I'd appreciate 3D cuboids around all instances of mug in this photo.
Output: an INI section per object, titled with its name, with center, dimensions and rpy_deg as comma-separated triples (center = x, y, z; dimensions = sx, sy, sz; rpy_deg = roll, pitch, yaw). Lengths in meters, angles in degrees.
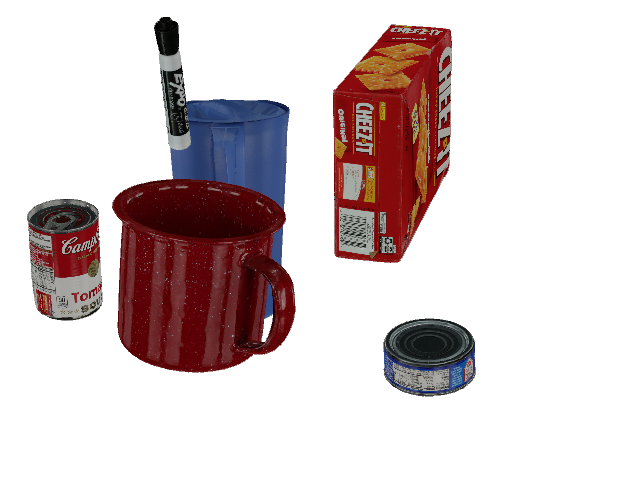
[mug]
center = -0.060, 0.023, 0.582
dimensions = 0.117, 0.081, 0.093
rpy_deg = 22, 26, 33

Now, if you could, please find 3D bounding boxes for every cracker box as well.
[cracker box]
center = 0.074, -0.098, 1.020
dimensions = 0.072, 0.164, 0.213
rpy_deg = 7, 28, 17

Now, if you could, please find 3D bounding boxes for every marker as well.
[marker]
center = -0.118, -0.125, 0.857
dimensions = 0.020, 0.121, 0.020
rpy_deg = 0, 43, 0

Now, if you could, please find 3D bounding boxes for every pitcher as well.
[pitcher]
center = -0.100, -0.030, 1.177
dimensions = 0.145, 0.243, 0.148
rpy_deg = 15, 23, 39

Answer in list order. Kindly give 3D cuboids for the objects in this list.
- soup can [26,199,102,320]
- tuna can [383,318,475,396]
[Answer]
[soup can]
center = -0.251, 0.019, 1.053
dimensions = 0.068, 0.102, 0.068
rpy_deg = 2, 28, -1
[tuna can]
center = 0.101, 0.107, 0.990
dimensions = 0.086, 0.034, 0.086
rpy_deg = -3, 26, 1
